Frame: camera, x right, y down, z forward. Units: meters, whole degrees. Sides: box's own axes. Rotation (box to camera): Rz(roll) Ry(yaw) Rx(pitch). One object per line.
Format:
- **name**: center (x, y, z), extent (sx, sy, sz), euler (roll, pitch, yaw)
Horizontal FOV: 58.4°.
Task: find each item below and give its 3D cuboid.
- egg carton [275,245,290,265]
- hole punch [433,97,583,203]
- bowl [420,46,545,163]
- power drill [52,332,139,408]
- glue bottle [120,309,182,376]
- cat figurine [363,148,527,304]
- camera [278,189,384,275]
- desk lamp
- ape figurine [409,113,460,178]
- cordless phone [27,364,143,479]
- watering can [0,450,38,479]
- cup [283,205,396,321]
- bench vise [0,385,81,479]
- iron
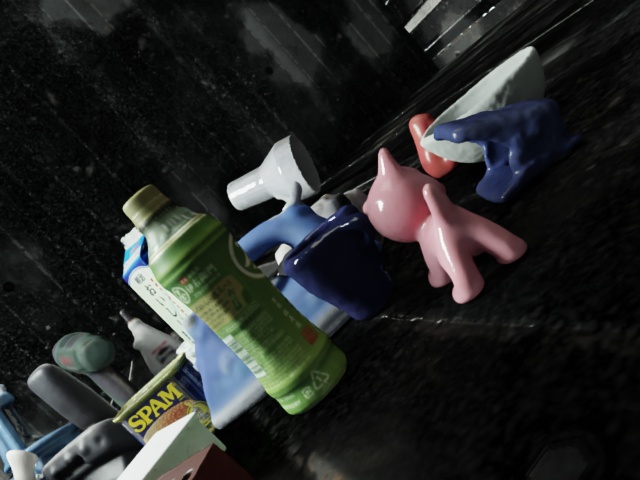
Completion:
- **egg carton**: center (-0.016, 0.009, 0.990), extent (0.107, 0.069, 0.150), euler (-40, 8, 17)
- **hole punch**: center (0.170, -0.100, 0.537), extent (0.101, 0.091, 0.108), euler (-42, 7, 7)
- **bowl**: center (0.205, -0.145, 0.682), extent (0.167, 0.075, 0.167), euler (-42, 7, 7)
- **power drill**: center (-0.376, 0.242, 0.999), extent (0.076, 0.208, 0.229), euler (-48, 9, -35)
- **glue bottle**: center (-0.307, 0.193, 1.060), extent (0.078, 0.173, 0.037), euler (-47, 9, -30)
- **cat figurine**: center (0.080, -0.020, 0.446), extent (0.067, 0.118, 0.127), euler (-43, 7, -3)
- **camera**: center (0.007, 0.003, 0.774), extent (0.136, 0.101, 0.143), euler (-39, 8, 25)
- **desk lamp**: center (-0.064, -0.066, 1.110), extent (0.203, 0.213, 0.118), euler (-40, 8, 20)
- **ape figurine**: center (0.163, -0.140, 0.808), extent (0.076, 0.092, 0.078), euler (-41, 8, 10)
- **cordless phone**: center (-0.331, 0.256, 0.773), extent (0.147, 0.185, 0.094), euler (-40, 8, 17)
- **watering can**: center (-0.433, 0.351, 0.730), extent (0.101, 0.194, 0.173), euler (-40, 8, 17)
- **cup**: center (0.033, 0.024, 0.534), extent (0.092, 0.095, 0.117), euler (-48, 9, -34)
- **bench vise**: center (-0.464, 0.332, 0.901), extent (0.121, 0.220, 0.207), euler (-42, 7, 1)
- **iron**: center (-0.061, 0.064, 0.618), extent (0.258, 0.141, 0.118), euler (-44, 8, -10)
